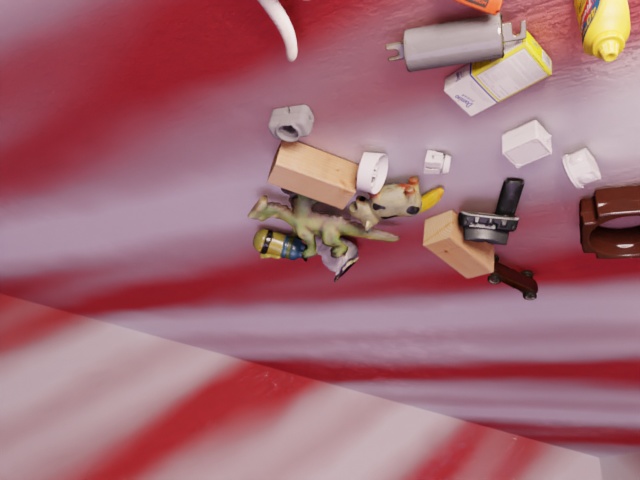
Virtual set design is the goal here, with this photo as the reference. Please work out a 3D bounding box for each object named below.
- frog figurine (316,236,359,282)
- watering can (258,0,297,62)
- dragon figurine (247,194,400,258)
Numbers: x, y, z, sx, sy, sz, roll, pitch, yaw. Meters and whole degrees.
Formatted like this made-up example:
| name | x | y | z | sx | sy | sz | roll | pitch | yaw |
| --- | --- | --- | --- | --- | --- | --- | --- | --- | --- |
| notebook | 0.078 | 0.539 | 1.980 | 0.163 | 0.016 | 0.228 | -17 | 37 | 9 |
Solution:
| name | x | y | z | sx | sy | sz | roll | pitch | yaw |
| --- | --- | --- | --- | --- | --- | --- | --- | --- | --- |
| frog figurine | 0.036 | 0.029 | 1.584 | 0.160 | 0.124 | 0.135 | 47 | 158 | 12 |
| watering can | -0.087 | -0.450 | 0.840 | 0.224 | 0.106 | 0.340 | 19 | 146 | -8 |
| dragon figurine | 0.004 | -0.072 | 1.422 | 0.410 | 0.125 | 0.237 | -4 | 136 | 12 |
